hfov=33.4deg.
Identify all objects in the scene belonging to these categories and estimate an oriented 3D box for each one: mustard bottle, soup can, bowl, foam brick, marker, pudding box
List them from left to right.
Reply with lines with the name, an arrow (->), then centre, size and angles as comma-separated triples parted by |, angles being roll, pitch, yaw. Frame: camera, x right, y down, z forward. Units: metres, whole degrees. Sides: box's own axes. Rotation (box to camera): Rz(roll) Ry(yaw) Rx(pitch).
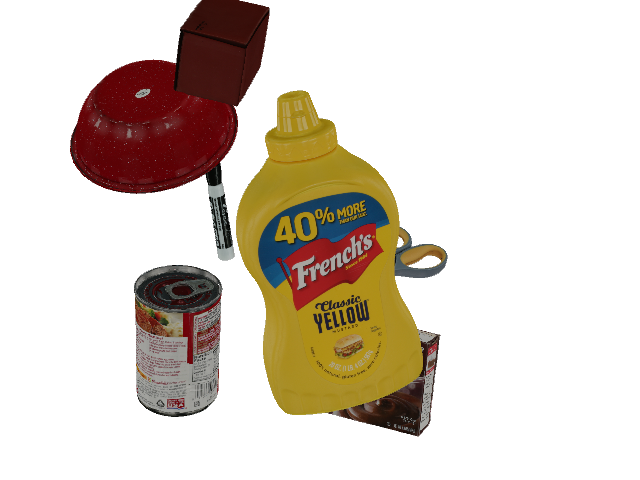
bowl -> -0.160, -0.119, 0.995 | 0.162, 0.162, 0.055 | 0, -41, 7
soup can -> -0.113, 0.080, 0.848 | 0.068, 0.102, 0.068 | 3, 28, -2
marker -> -0.112, -0.034, 1.176 | 0.020, 0.121, 0.020 | -5, 28, 3
foam brick -> -0.075, -0.147, 0.814 | 0.053, 0.051, 0.078 | 14, 34, 4
mustard bottle -> 0.001, 0.005, 0.633 | 0.096, 0.191, 0.058 | -14, 22, -8
pudding box -> 0.048, 0.119, 0.973 | 0.114, 0.090, 0.039 | 10, 17, 21

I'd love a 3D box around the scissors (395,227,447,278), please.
scissors -> 0.056, 0.024, 1.194 | 0.201, 0.016, 0.096 | -11, 42, -36
